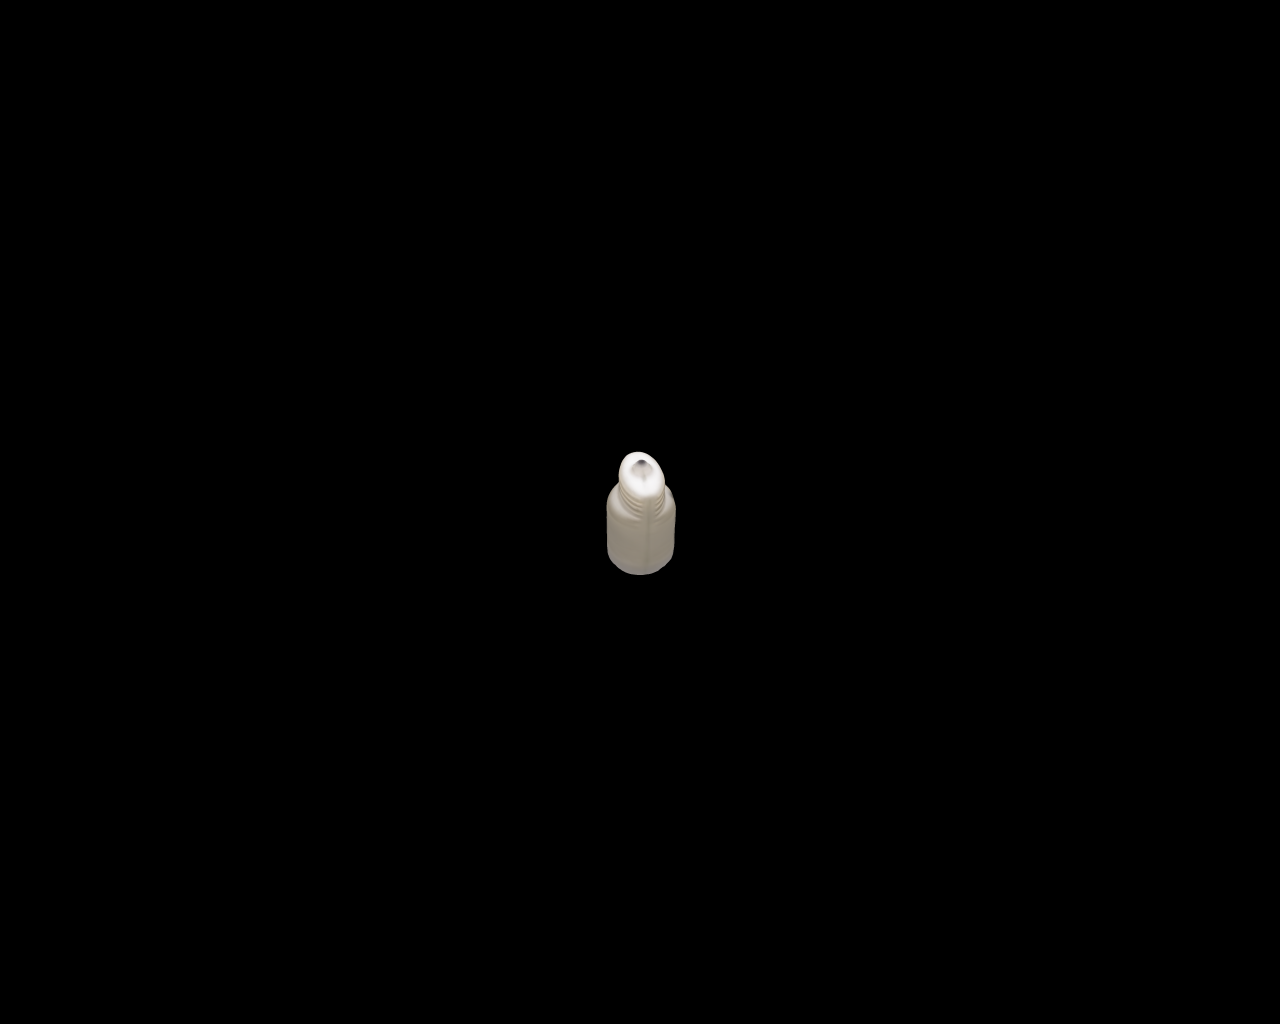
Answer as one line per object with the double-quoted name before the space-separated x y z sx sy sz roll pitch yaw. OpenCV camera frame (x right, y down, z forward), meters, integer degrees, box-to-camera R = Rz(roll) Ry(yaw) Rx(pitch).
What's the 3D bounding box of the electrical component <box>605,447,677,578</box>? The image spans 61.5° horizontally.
"electrical component" 0.001 -0.003 0.650 0.043 0.043 0.080 0 -44 0
